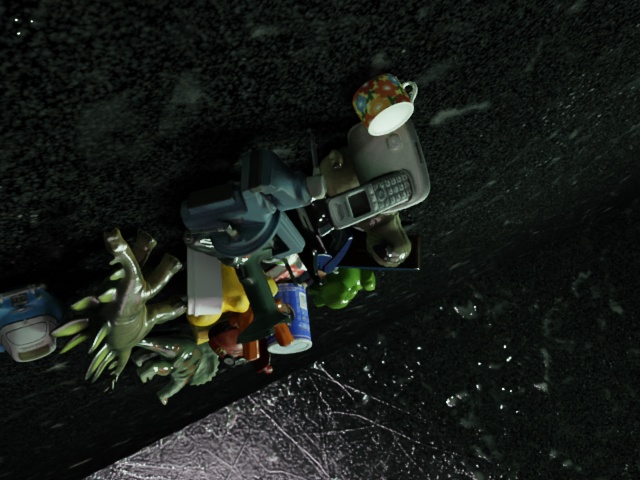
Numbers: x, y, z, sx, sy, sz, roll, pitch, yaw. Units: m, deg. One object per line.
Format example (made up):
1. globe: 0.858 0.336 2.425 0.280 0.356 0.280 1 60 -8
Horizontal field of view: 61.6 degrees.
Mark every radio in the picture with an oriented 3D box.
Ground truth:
1. radio: 0.096 0.025 1.134 0.230 0.073 0.131 3 177 10

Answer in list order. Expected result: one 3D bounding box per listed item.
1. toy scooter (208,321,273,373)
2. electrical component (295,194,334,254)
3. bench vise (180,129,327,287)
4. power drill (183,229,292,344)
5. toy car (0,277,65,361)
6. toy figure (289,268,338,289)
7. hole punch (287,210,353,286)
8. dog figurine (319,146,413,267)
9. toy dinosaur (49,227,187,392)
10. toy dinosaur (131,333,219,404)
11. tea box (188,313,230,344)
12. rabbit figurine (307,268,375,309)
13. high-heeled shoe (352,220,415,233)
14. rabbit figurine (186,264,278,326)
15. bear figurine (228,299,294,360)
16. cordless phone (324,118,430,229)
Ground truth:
1. toy scooter: -0.172 0.254 1.251 0.075 0.135 0.184 -40 155 30
2. electrical component: -0.004 -0.036 0.908 0.048 0.119 0.075 -35 -153 -17
3. bench vise: -0.077 -0.034 0.812 0.224 0.129 0.240 -22 145 9
4. power drill: -0.133 0.068 0.916 0.086 0.207 0.232 -24 176 24
5. toy car: -0.446 0.131 0.826 0.109 0.103 0.161 -17 161 -29
6. toy figure: -0.018 0.080 1.316 0.154 0.064 0.057 -31 151 15
7. hole punch: -0.002 -0.003 1.022 0.092 0.142 0.115 -24 150 -19
8. dog figurine: 0.081 -0.052 0.895 0.121 0.190 0.172 -35 158 24
9. toy dinosaur: -0.325 0.129 0.874 0.198 0.105 0.470 -42 163 -32
10. toy dinosaur: -0.365 0.298 1.373 0.192 0.131 0.404 -33 160 -19
11. tea box: -0.228 0.182 1.303 0.170 0.068 0.098 -18 160 -20
12. rabbit figurine: 0.040 0.109 1.346 0.159 0.121 0.170 -15 -161 24
13. high-heeled shoe: 0.090 -0.049 1.152 0.248 0.086 0.145 14 170 -38
14. rabbit figurine: -0.196 0.102 1.059 0.173 0.121 0.162 -39 -168 -28
15. bear figurine: -0.156 0.171 1.193 0.120 0.131 0.196 -19 -170 -25
16. cordless phone: 0.066 -0.101 0.797 0.184 0.146 0.089 -25 -169 -32
